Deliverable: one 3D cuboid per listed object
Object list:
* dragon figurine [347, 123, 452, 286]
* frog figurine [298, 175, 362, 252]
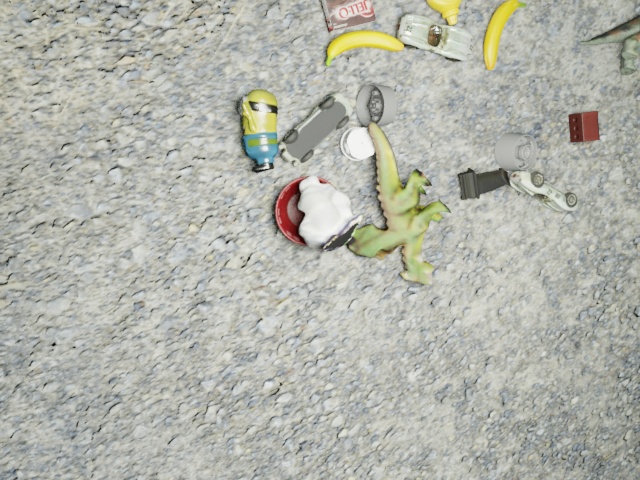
[{"bbox_3d":[0.163,-0.055,1.231,0.242,0.406,0.123,-41,16,3],"label":"dragon figurine"},{"bbox_3d":[0.003,-0.058,1.145,0.161,0.137,0.121,47,4,21],"label":"frog figurine"}]
